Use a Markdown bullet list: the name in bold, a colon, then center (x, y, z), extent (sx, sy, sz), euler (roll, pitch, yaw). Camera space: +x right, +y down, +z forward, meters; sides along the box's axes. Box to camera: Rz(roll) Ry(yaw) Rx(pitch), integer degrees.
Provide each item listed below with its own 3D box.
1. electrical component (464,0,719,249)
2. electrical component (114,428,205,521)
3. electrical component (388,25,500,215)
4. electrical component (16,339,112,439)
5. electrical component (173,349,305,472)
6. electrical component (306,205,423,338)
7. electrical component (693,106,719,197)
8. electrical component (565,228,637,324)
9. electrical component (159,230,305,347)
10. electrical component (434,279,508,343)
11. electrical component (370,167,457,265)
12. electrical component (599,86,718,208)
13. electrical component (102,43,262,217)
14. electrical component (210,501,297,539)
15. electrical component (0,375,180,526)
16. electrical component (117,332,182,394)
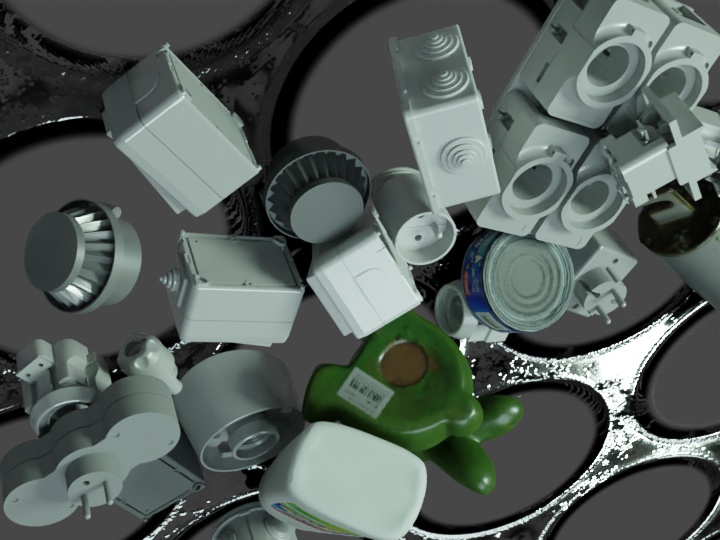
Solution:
- **electrical component**: center (0.160, -0.107, 0.765), extent (0.105, 0.060, 0.186), euler (11, 124, -30)
- **electrical component**: center (-0.172, 0.151, 0.859), extent (0.062, 0.061, 0.096), euler (-31, 142, 5)
- **electrical component**: center (0.056, -0.100, 0.703), extent (0.048, 0.099, 0.099), euler (-14, 135, 7)
- **electrical component**: center (-0.214, 0.093, 0.787), extent (0.058, 0.057, 0.078), euler (-38, 133, 12)
- **electrical component**: center (-0.096, 0.116, 0.870), extent (0.099, 0.064, 0.099), euler (-20, 147, -14)
- **electrical component**: center (0.000, 0.000, 0.775), extent (0.061, 0.096, 0.061), euler (-31, 106, 7)
- **electrical component**: center (0.264, -0.096, 0.814), extent (0.064, 0.081, 0.042), euler (18, 123, -7)
- **electrical component**: center (0.190, 0.011, 0.871), extent (0.047, 0.076, 0.065), euler (18, 121, -34)
- **electrical component**: center (-0.097, 0.015, 0.764), extent (0.096, 0.061, 0.061), euler (3, 128, -25)
- **electrical component**: center (0.094, 0.031, 0.872), extent (0.055, 0.048, 0.066), euler (-2, 131, -31)
- **electrical component**: center (0.034, -0.044, 0.753), extent (0.043, 0.081, 0.043), euler (-9, 128, -12)
- **electrical component**: center (0.201, -0.079, 0.733), extent (0.064, 0.042, 0.081), euler (-30, 134, 6)
- **electrical component**: center (-0.111, -0.080, 0.673), extent (0.061, 0.061, 0.096), euler (-36, 134, 10)
- **electrical component**: center (-0.094, 0.253, 0.985), extent (0.080, 0.051, 0.080), euler (-12, 133, -13)
- **electrical component**: center (-0.186, 0.138, 0.745), extent (0.138, 0.073, 0.052), euler (-33, 134, 7)
- **electrical component**: center (-0.155, 0.075, 0.812), extent (0.035, 0.035, 0.061), euler (-30, 136, 5)
